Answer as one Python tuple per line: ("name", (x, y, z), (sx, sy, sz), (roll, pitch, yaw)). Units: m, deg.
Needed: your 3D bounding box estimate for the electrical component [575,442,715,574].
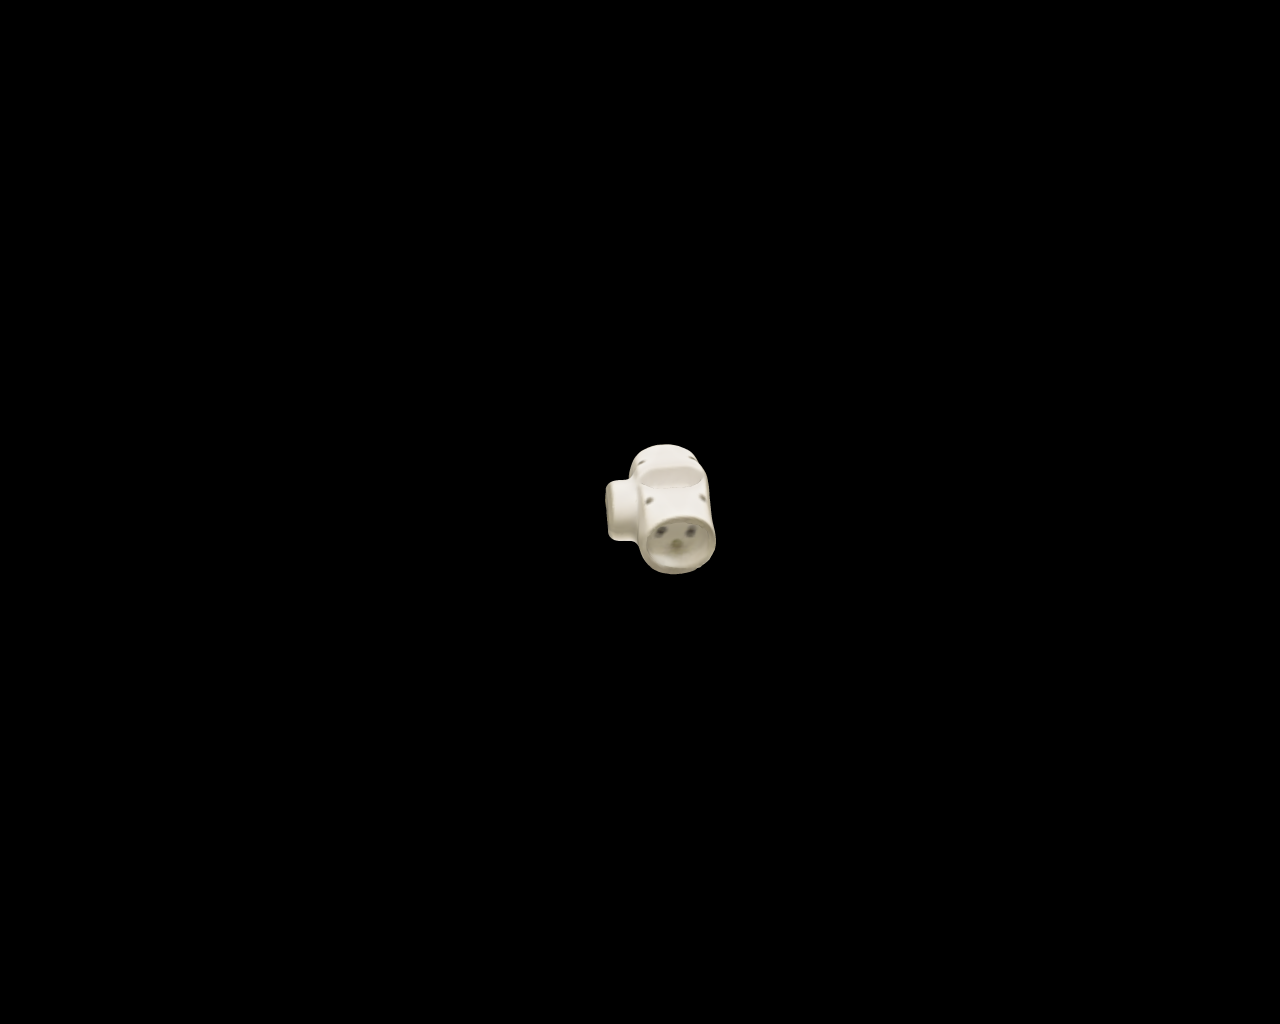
("electrical component", (0.001, -0.003, 0.650), (0.079, 0.043, 0.077), (-3, 37, -4))
